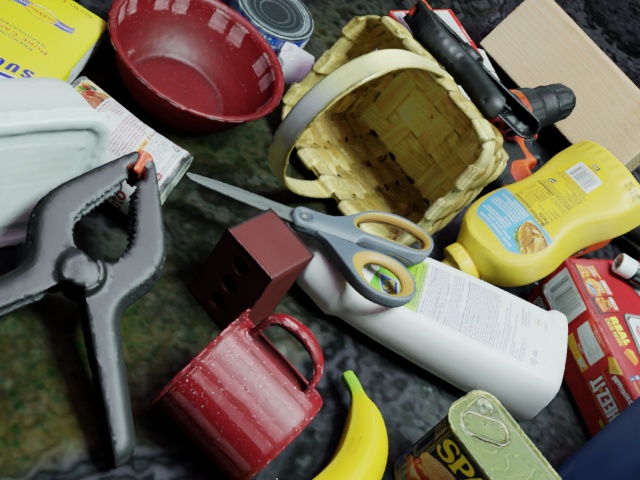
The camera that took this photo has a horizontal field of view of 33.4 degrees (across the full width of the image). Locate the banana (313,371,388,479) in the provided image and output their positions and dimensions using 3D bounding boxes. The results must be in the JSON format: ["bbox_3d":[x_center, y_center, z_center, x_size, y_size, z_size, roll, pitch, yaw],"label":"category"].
[{"bbox_3d":[-0.002,0.167,0.731,0.070,0.037,0.197,30,38,15],"label":"banana"}]

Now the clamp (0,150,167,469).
[{"bbox_3d":[-0.153,0.035,0.703,0.164,0.036,0.209,35,62,-8],"label":"clamp"}]

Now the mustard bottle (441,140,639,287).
[{"bbox_3d":[0.184,-0.011,0.947,0.191,0.058,0.096,-29,50,-6],"label":"mustard bottle"}]

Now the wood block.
[{"bbox_3d":[0.282,-0.166,1.169,0.206,0.091,0.090,51,15,14],"label":"wood block"}]

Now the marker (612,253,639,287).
[{"bbox_3d":[0.317,0.049,0.964,0.121,0.020,0.020,29,42,-11],"label":"marker"}]

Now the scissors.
[{"bbox_3d":[-0.005,0.001,0.816,0.201,0.016,0.096,9,49,-17],"label":"scissors"}]

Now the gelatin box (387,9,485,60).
[{"bbox_3d":[0.113,-0.199,1.089,0.089,0.030,0.073,-10,60,-36],"label":"gelatin box"}]

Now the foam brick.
[{"bbox_3d":[-0.052,0.024,0.792,0.053,0.078,0.051,47,43,13],"label":"foam brick"}]

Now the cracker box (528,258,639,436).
[{"bbox_3d":[0.312,0.104,0.981,0.213,0.072,0.164,3,52,-34],"label":"cracker box"}]

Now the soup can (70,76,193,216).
[{"bbox_3d":[-0.156,-0.067,0.807,0.102,0.069,0.068,36,41,-4],"label":"soup can"}]

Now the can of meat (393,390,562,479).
[{"bbox_3d":[0.112,0.173,0.766,0.057,0.084,0.102,-23,68,-45],"label":"can of meat"}]

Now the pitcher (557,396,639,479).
[{"bbox_3d":[0.291,0.152,0.790,0.149,0.243,0.145,21,44,-19],"label":"pitcher"}]

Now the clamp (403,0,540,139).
[{"bbox_3d":[0.134,-0.163,1.001,0.171,0.039,0.120,47,12,15],"label":"clamp"}]

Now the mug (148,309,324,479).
[{"bbox_3d":[-0.045,0.098,0.705,0.081,0.117,0.093,46,19,2],"label":"mug"}]

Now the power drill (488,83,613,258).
[{"bbox_3d":[0.216,-0.070,1.056,0.184,0.057,0.188,-19,63,-24],"label":"power drill"}]

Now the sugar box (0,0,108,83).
[{"bbox_3d":[-0.244,-0.137,0.826,0.093,0.048,0.176,31,40,-8],"label":"sugar box"}]

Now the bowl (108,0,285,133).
[{"bbox_3d":[-0.114,-0.145,0.917,0.162,0.055,0.162,19,44,-20],"label":"bowl"}]

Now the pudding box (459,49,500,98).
[{"bbox_3d":[0.140,-0.166,1.128,0.113,0.039,0.090,1,53,-31],"label":"pudding box"}]

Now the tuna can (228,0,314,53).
[{"bbox_3d":[-0.050,-0.213,1.040,0.086,0.034,0.086,19,44,-20],"label":"tuna can"}]

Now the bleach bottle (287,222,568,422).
[{"bbox_3d":[0.079,0.050,0.873,0.250,0.068,0.102,29,40,-7],"label":"bleach bottle"}]
